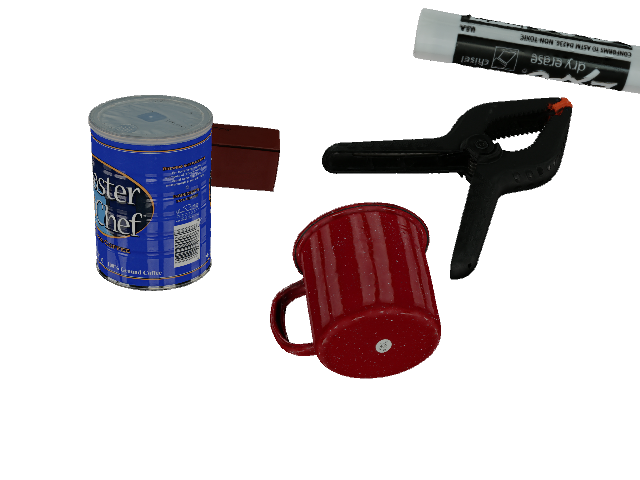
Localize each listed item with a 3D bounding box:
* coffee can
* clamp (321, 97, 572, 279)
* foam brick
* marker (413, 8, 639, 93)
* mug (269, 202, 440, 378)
[{"bbox_3d":[-0.144,-0.042,0.917,0.103,0.140,0.103,2,27,-1],"label":"coffee can"},{"bbox_3d":[0.129,-0.055,0.850,0.209,0.036,0.165,-23,51,-21],"label":"clamp"},{"bbox_3d":[-0.084,-0.090,1.147,0.078,0.051,0.053,5,30,-4],"label":"foam brick"},{"bbox_3d":[0.096,-0.068,0.399,0.121,0.020,0.020,11,1,6],"label":"marker"},{"bbox_3d":[0.021,0.039,0.694,0.117,0.081,0.093,-19,-39,13],"label":"mug"}]
